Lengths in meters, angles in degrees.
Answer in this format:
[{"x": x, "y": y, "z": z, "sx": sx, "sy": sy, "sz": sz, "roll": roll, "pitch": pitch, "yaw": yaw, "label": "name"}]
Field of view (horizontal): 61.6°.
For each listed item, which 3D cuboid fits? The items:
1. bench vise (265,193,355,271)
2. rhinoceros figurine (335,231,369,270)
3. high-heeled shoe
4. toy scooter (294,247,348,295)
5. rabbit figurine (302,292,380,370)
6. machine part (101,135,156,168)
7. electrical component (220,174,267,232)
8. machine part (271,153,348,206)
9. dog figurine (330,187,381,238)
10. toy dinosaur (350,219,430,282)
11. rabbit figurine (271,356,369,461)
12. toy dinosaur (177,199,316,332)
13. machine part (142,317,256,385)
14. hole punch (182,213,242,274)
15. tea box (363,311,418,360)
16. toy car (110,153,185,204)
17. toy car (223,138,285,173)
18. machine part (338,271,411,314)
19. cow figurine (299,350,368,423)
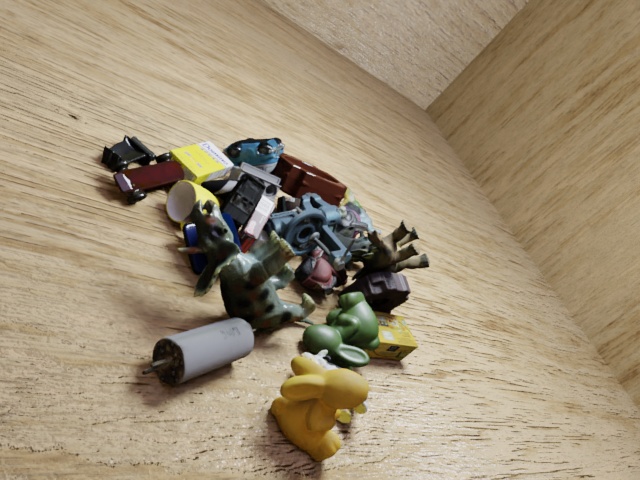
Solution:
[{"x": 0.000, "y": -0.013, "z": 1.252, "sx": 0.223, "sy": 0.128, "sz": 0.241, "roll": -2, "pitch": 36, "yaw": -40, "label": "bench vise"}, {"x": 0.087, "y": 0.021, "z": 1.474, "sx": 0.190, "sy": 0.112, "sz": 0.073, "roll": 11, "pitch": 39, "yaw": -35, "label": "rhinoceros figurine"}, {"x": -0.174, "y": -0.059, "z": 1.307, "sx": 0.249, "sy": 0.086, "sz": 0.145, "roll": 9, "pitch": 72, "yaw": -23, "label": "high-heeled shoe"}, {"x": 0.012, "y": 0.083, "z": 1.327, "sx": 0.135, "sy": 0.075, "sz": 0.184, "roll": 43, "pitch": 23, "yaw": -9, "label": "toy scooter"}, {"x": 0.039, "y": 0.215, "z": 1.171, "sx": 0.170, "sy": 0.121, "sz": 0.159, "roll": -15, "pitch": 69, "yaw": -39, "label": "rabbit figurine"}, {"x": -0.414, "y": -0.186, "z": 1.161, "sx": 0.084, "sy": 0.039, "sz": 0.139, "roll": 48, "pitch": 26, "yaw": -4, "label": "machine part"}, {"x": -0.185, "y": -0.075, "z": 1.208, "sx": 0.058, "sy": 0.134, "sz": 0.115, "roll": 35, "pitch": -14, "yaw": -13, "label": "electrical component"}, {"x": -0.041, "y": -0.164, "z": 1.517, "sx": 0.201, "sy": 0.087, "sz": 0.201, "roll": 20, "pitch": 15, "yaw": -35, "label": "machine part"}, {"x": 0.075, "y": -0.071, "z": 1.596, "sx": 0.191, "sy": 0.108, "sz": 0.219, "roll": 17, "pitch": 33, "yaw": -37, "label": "dog figurine"}, {"x": 0.166, "y": 0.045, "z": 1.352, "sx": 0.471, "sy": 0.199, "sz": 0.105, "roll": 36, "pitch": 37, "yaw": -67, "label": "toy dinosaur"}, {"x": 0.005, "y": 0.274, "z": 0.943, "sx": 0.162, "sy": 0.173, "sz": 0.122, "roll": 44, "pitch": 31, "yaw": -10, "label": "rabbit figurine"}, {"x": -0.126, "y": 0.102, "z": 1.026, "sx": 0.131, "sy": 0.192, "sz": 0.404, "roll": 49, "pitch": -15, "yaw": 47, "label": "toy dinosaur"}, {"x": -0.192, "y": 0.182, "z": 0.904, "sx": 0.079, "sy": 0.079, "sz": 0.243, "roll": 54, "pitch": 29, "yaw": 18, "label": "machine part"}, {"x": -0.200, "y": 0.003, "z": 1.091, "sx": 0.116, "sy": 0.092, "sz": 0.142, "roll": -14, "pitch": 86, "yaw": -58, "label": "hole punch"}, {"x": 0.150, "y": 0.231, "z": 1.310, "sx": 0.169, "sy": 0.068, "sz": 0.098, "roll": 19, "pitch": 37, "yaw": -42, "label": "tea box"}, {"x": -0.362, "y": -0.131, "z": 1.137, "sx": 0.089, "sy": 0.053, "sz": 0.202, "roll": 65, "pitch": 29, "yaw": -5, "label": "toy car"}, {"x": -0.172, "y": -0.220, "z": 1.454, "sx": 0.109, "sy": 0.162, "sz": 0.102, "roll": -46, "pitch": 134, "yaw": -58, "label": "toy car"}, {"x": 0.133, "y": 0.139, "z": 1.308, "sx": 0.179, "sy": 0.179, "sz": 0.056, "roll": 14, "pitch": 47, "yaw": -44, "label": "machine part"}, {"x": 0.024, "y": 0.276, "z": 1.076, "sx": 0.167, "sy": 0.068, "sz": 0.098, "roll": 46, "pitch": 18, "yaw": -4, "label": "cow figurine"}]
